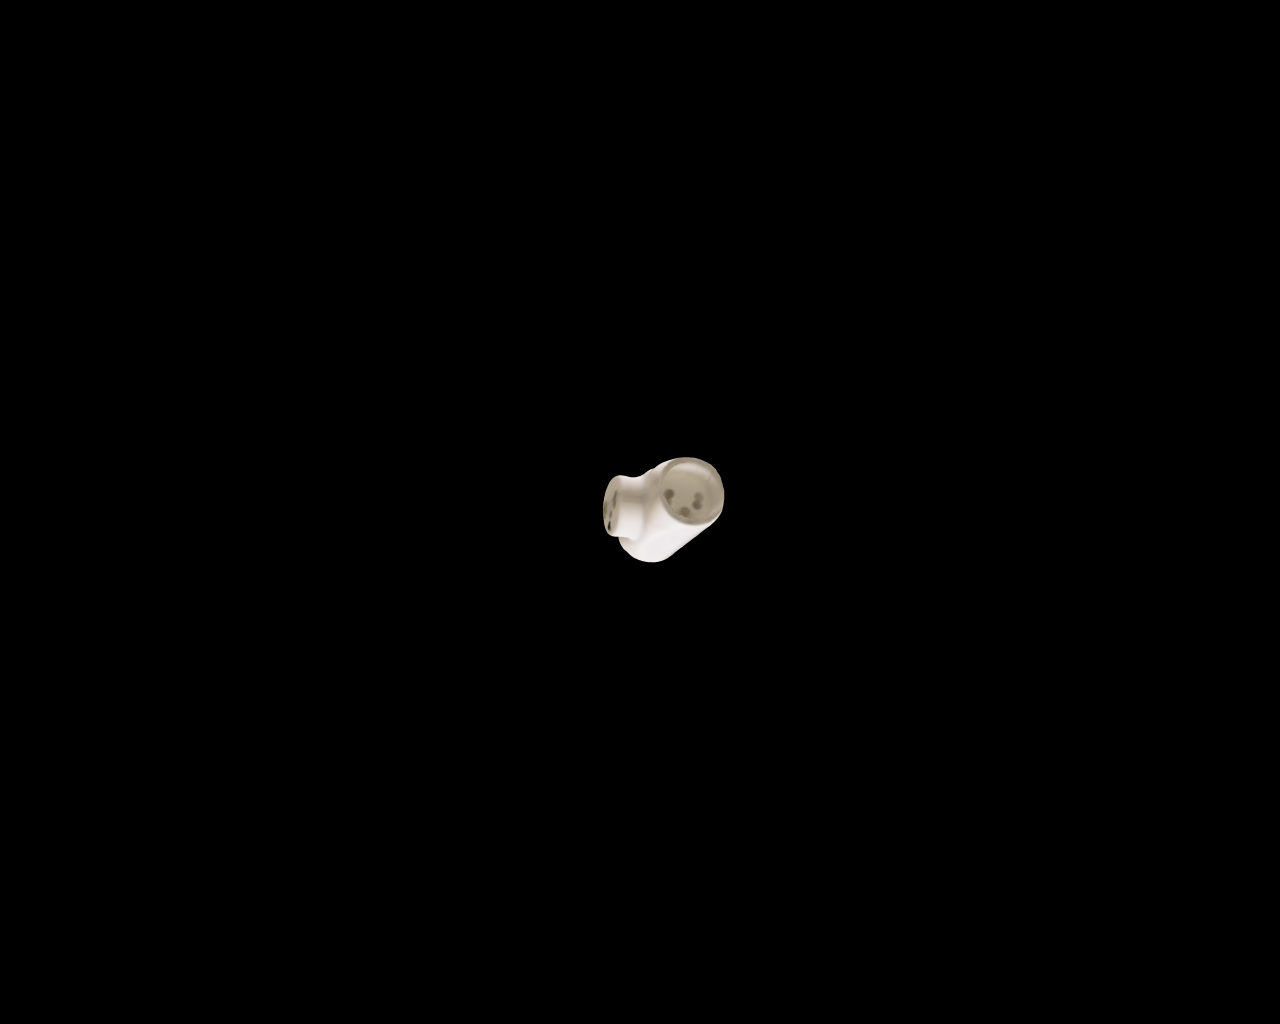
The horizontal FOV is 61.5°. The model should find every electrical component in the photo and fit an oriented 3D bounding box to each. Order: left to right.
[{"bbox_3d":[0.001,-0.003,0.650,0.079,0.044,0.077,7,-21,-18],"label":"electrical component"}]
